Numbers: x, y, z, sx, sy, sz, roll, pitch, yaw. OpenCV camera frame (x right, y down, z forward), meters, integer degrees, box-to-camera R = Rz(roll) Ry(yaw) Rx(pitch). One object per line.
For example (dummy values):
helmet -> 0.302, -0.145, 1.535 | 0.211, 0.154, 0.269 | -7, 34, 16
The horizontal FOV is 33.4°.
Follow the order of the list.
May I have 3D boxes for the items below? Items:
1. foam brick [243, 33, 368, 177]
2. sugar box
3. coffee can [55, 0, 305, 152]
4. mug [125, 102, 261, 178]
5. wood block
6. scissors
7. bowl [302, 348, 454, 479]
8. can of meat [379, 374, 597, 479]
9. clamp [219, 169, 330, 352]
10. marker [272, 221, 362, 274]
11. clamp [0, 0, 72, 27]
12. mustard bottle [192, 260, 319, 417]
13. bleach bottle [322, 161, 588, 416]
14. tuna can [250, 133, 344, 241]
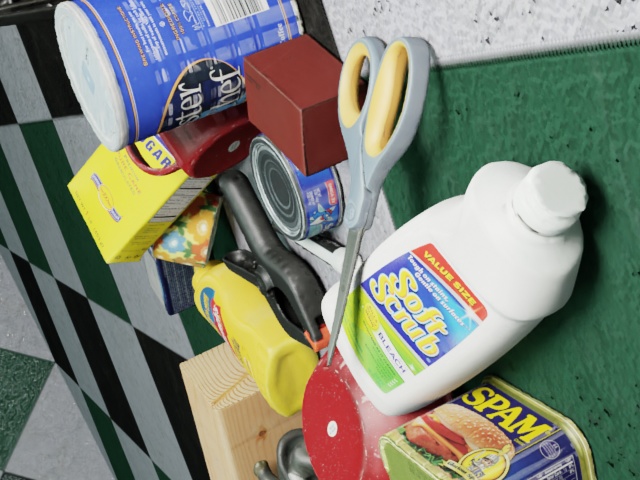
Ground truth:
foam brick -> -0.008, -0.089, 0.689 | 0.078, 0.051, 0.053 | 48, 152, 40
sugar box -> -0.146, -0.066, 0.935 | 0.176, 0.048, 0.093 | -45, 66, 34
coffee can -> -0.094, -0.131, 0.726 | 0.103, 0.140, 0.103 | 51, 155, 36
mug -> -0.099, -0.095, 0.822 | 0.081, 0.117, 0.093 | 56, -175, 13
wood block -> -0.065, 0.209, 1.089 | 0.090, 0.090, 0.206 | 39, 146, 49
scissors -> 0.019, -0.032, 0.634 | 0.096, 0.016, 0.202 | -120, 41, -50
bowl -> 0.032, 0.132, 0.755 | 0.162, 0.055, 0.162 | 15, 107, 60
can of meat -> 0.095, 0.132, 0.625 | 0.102, 0.083, 0.057 | 29, 138, 59
clamp -> -0.039, 0.020, 0.898 | 0.172, 0.039, 0.120 | 42, 155, 39
marker -> -0.005, 0.001, 0.822 | 0.121, 0.020, 0.020 | 32, 141, 57
clamp -> -0.143, -0.179, 0.759 | 0.036, 0.165, 0.209 | 65, -164, 16
mustard bottle -> -0.070, 0.074, 1.004 | 0.192, 0.058, 0.096 | 46, 158, 44
bleach bottle -> 0.074, 0.020, 0.591 | 0.102, 0.068, 0.251 | 62, 157, 15
tuna can -> -0.018, -0.043, 0.786 | 0.086, 0.033, 0.086 | 51, 155, 35
